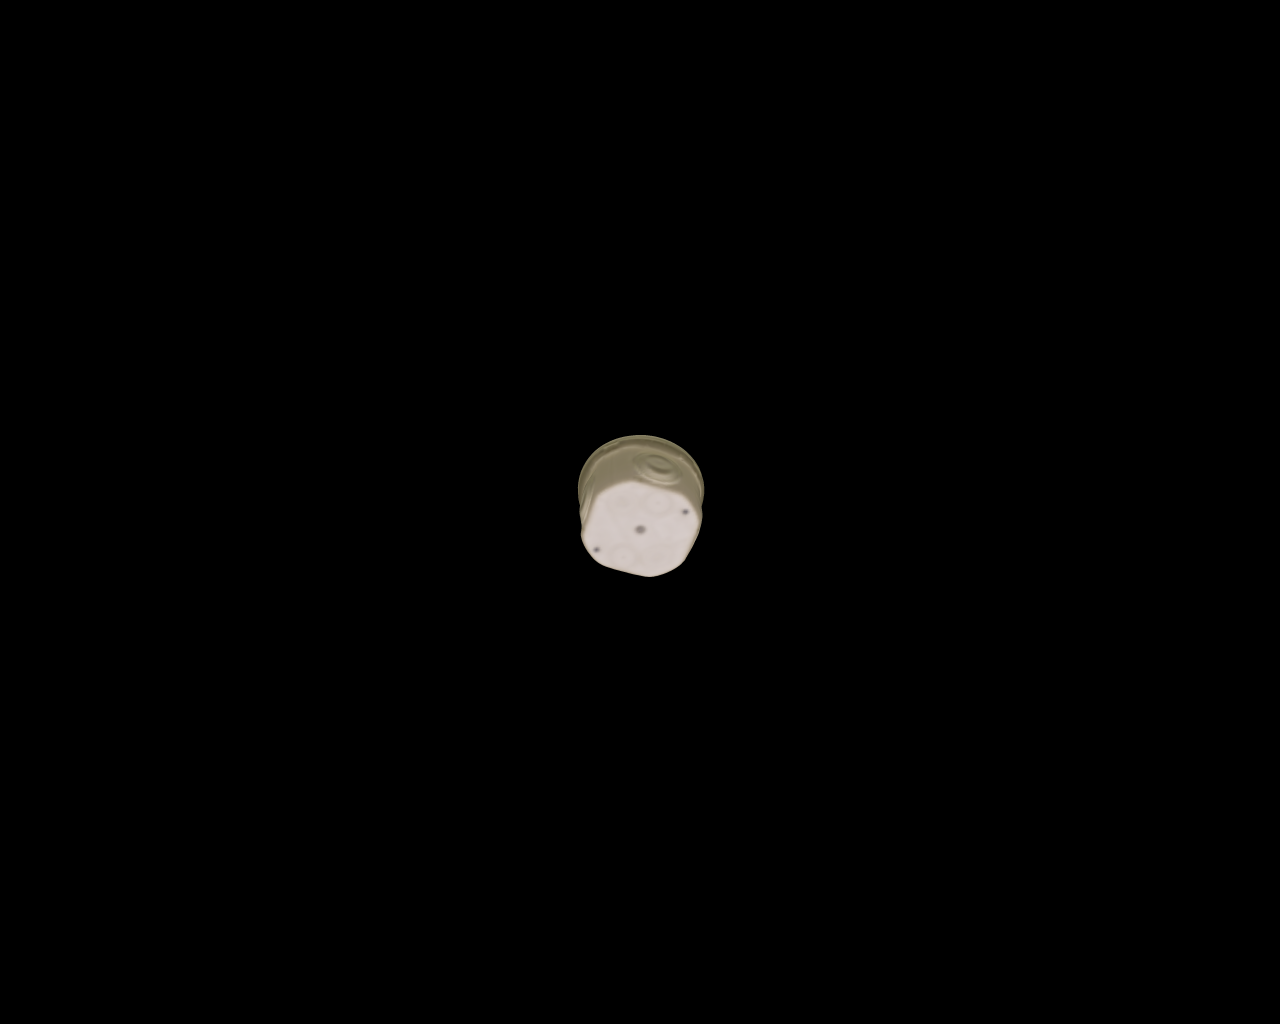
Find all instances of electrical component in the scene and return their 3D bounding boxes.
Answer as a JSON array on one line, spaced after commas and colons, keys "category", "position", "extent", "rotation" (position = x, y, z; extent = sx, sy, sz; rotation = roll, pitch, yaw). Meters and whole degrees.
[{"category": "electrical component", "position": [0.001, -0.003, 0.650], "extent": [0.080, 0.080, 0.051], "rotation": [0, 33, 0]}]
